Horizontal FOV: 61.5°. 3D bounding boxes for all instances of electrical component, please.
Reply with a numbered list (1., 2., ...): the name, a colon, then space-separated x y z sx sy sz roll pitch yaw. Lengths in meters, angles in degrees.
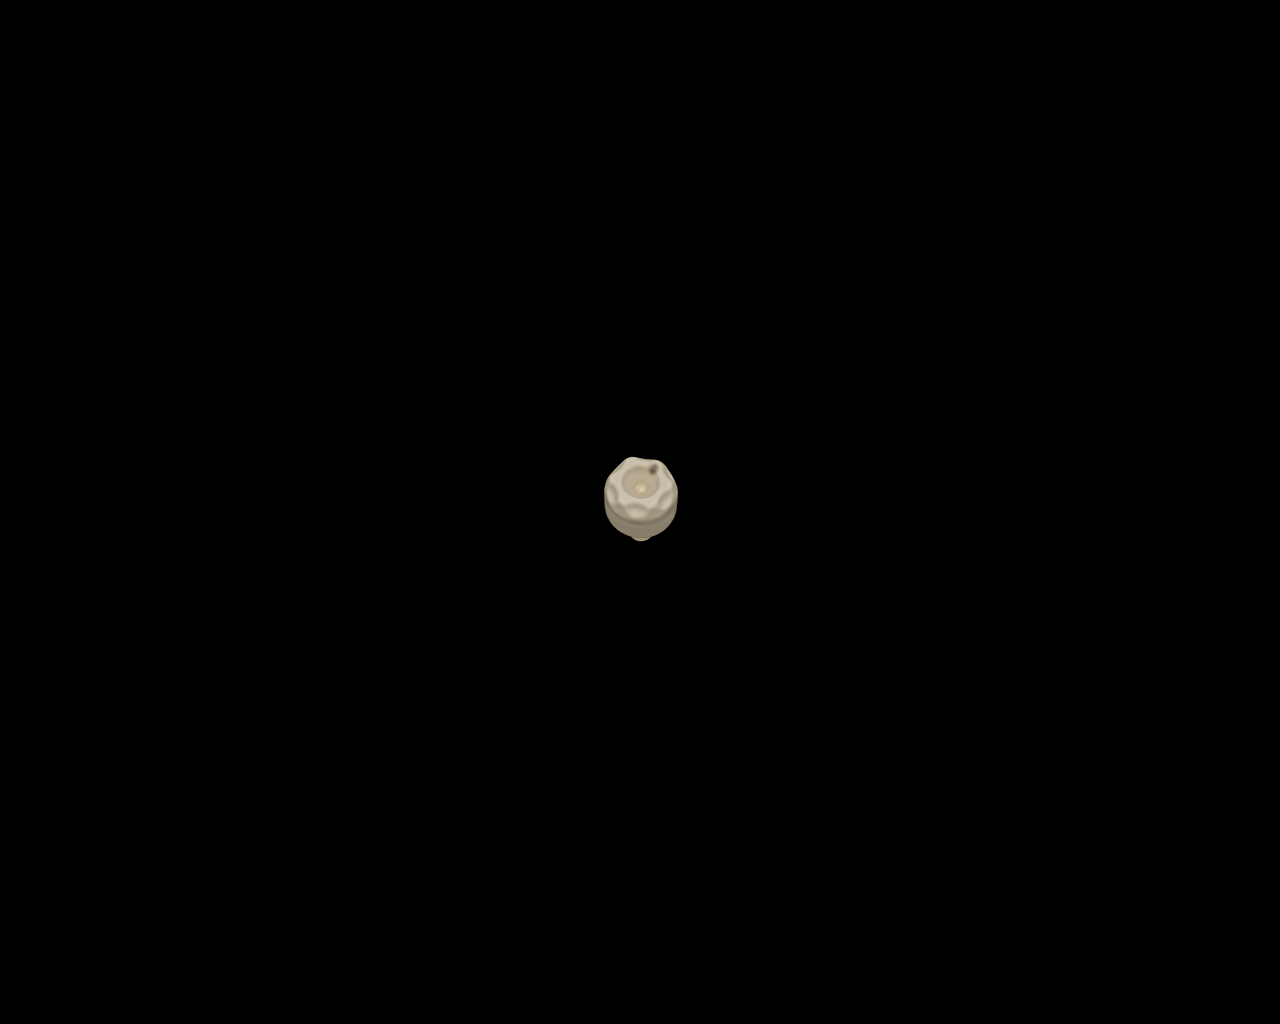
1. electrical component: 0.001 -0.003 0.650 0.043 0.043 0.062 0 -31 0
